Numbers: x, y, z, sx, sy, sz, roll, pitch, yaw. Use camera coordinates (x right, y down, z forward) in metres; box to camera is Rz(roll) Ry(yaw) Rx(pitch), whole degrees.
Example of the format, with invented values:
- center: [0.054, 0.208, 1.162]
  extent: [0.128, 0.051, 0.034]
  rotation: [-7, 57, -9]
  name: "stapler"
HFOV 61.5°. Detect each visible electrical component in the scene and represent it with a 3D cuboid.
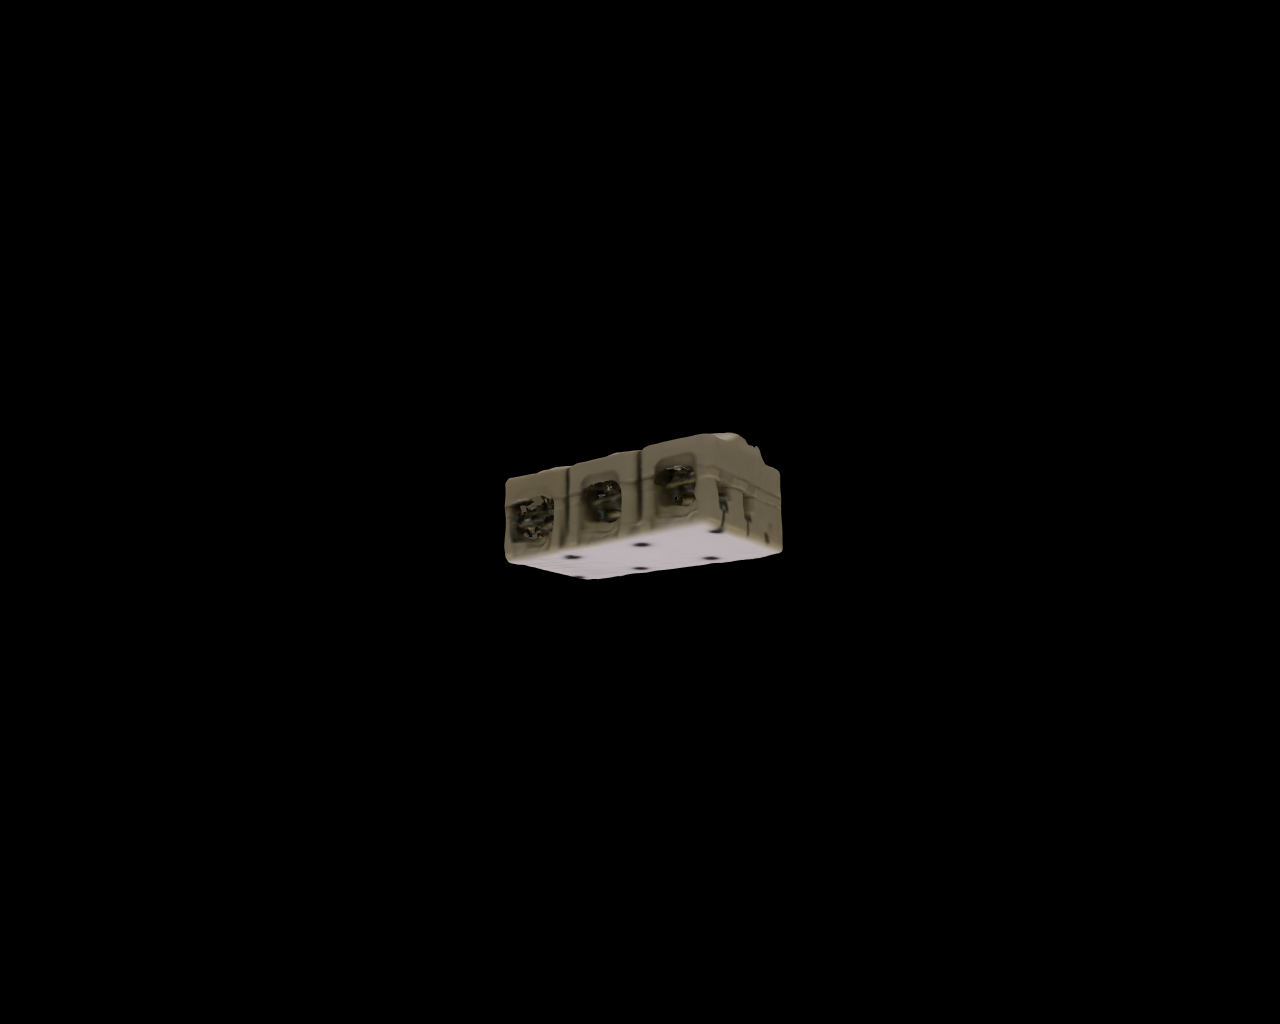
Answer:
- center: [0.001, -0.003, 0.650]
  extent: [0.150, 0.062, 0.089]
  rotation: [-10, -18, 33]
  name: "electrical component"
